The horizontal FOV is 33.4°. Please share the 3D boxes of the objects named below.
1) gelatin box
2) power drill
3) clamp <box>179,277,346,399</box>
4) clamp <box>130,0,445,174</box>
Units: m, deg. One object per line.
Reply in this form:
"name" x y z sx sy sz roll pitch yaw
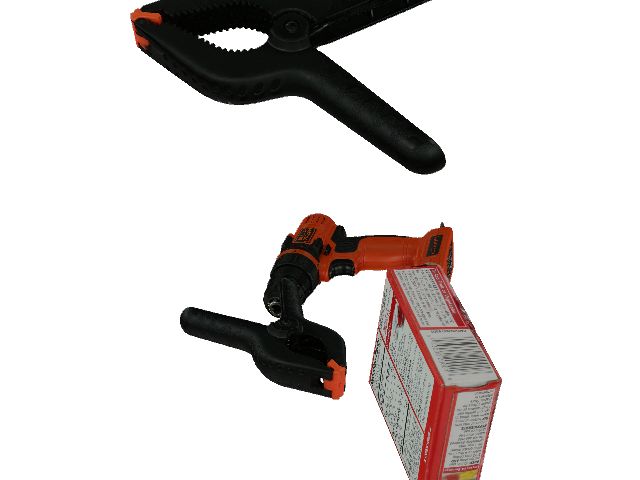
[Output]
"gelatin box" 0.051 0.065 0.492 0.030 0.073 0.089 -3 34 -13
"power drill" 0.043 0.030 1.142 0.188 0.057 0.184 4 31 14
"clamp" -0.027 0.082 0.930 0.120 0.039 0.172 -29 42 -36
"clamp" -0.013 -0.112 0.654 0.210 0.164 0.036 1 -32 1
